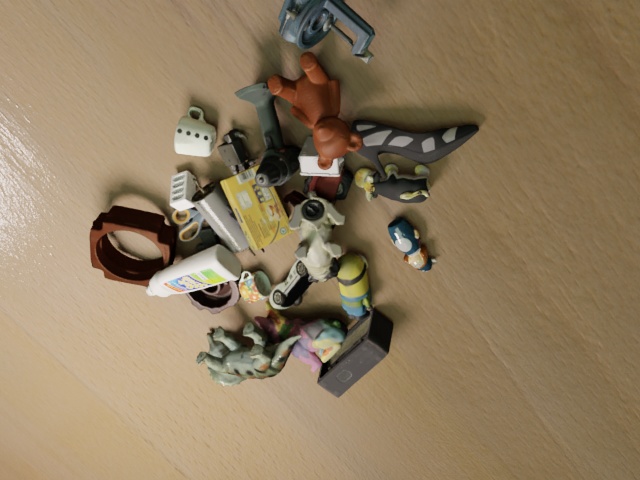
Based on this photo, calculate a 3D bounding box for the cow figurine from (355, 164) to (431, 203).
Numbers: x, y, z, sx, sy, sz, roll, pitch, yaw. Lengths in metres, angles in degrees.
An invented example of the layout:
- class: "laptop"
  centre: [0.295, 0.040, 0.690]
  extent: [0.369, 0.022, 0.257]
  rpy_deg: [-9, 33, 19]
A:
- class: "cow figurine"
  centre: [0.154, -0.115, 1.164]
  extent: [0.167, 0.098, 0.068]
  rpy_deg: [3, 125, 13]

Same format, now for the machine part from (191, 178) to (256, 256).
- class: "machine part"
  centre: [-0.230, -0.052, 1.292]
  extent: [0.079, 0.079, 0.243]
  rpy_deg: [-23, 120, 24]

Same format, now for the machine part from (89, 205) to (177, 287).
- class: "machine part"
  centre: [-0.477, 0.017, 1.379]
  extent: [0.201, 0.087, 0.201]
  rpy_deg: [11, 128, -7]

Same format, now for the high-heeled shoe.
- class: "high-heeled shoe"
  centre: [0.192, -0.228, 1.127]
  extent: [0.249, 0.086, 0.145]
  rpy_deg: [-24, 80, 6]

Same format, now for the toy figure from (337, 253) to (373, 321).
- class: "toy figure"
  centre: [0.084, 0.115, 1.311]
  extent: [0.082, 0.089, 0.179]
  rpy_deg: [-3, 115, 9]

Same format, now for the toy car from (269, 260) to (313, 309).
- class: "toy car"
  centre: [-0.054, 0.104, 1.349]
  extent: [0.073, 0.056, 0.201]
  rpy_deg: [7, 132, -42]

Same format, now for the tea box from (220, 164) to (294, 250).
- class: "tea box"
  centre: [-0.138, -0.073, 1.181]
  extent: [0.098, 0.068, 0.169]
  rpy_deg: [-25, 100, -15]

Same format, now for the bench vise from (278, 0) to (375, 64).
- class: "bench vise"
  centre: [0.020, -0.432, 1.001]
  extent: [0.241, 0.129, 0.223]
  rpy_deg: [45, 128, 8]

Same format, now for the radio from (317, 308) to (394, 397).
- class: "radio"
  centre: [0.088, 0.294, 1.383]
  extent: [0.073, 0.131, 0.229]
  rpy_deg: [35, 121, -8]

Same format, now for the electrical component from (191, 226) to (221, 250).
- class: "electrical component"
  centre: [-0.283, -0.003, 1.379]
  extent: [0.094, 0.021, 0.063]
  rpy_deg: [-9, 115, 18]

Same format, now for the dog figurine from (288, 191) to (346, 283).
- class: "dog figurine"
  centre: [-0.006, -0.002, 1.211]
  extent: [0.121, 0.172, 0.190]
  rpy_deg: [5, 164, 2]

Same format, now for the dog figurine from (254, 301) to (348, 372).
- class: "dog figurine"
  centre: [-0.058, 0.232, 1.401]
  extent: [0.219, 0.108, 0.191]
  rpy_deg: [36, 127, -3]

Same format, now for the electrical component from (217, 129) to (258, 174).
- class: "electrical component"
  centre: [-0.190, -0.201, 1.238]
  extent: [0.078, 0.045, 0.102]
  rpy_deg: [-7, 117, 49]

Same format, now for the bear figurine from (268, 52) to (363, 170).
- class: "bear figurine"
  centre: [-0.005, -0.250, 1.076]
  extent: [0.120, 0.132, 0.196]
  rpy_deg: [-27, 68, 23]

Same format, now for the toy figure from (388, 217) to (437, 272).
- class: "toy figure"
  centre: [0.212, 0.019, 1.248]
  extent: [0.154, 0.058, 0.064]
  rpy_deg: [54, 155, -18]

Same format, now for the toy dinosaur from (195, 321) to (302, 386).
- class: "toy dinosaur"
  centre: [-0.172, 0.307, 1.398]
  extent: [0.405, 0.131, 0.192]
  rpy_deg: [-5, 145, 35]

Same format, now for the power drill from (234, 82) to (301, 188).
- class: "power drill"
  centre: [-0.105, -0.216, 1.113]
  extent: [0.086, 0.232, 0.207]
  rpy_deg: [-20, 95, 18]

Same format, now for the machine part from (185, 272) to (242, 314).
- class: "machine part"
  centre: [-0.287, 0.110, 1.423]
  extent: [0.180, 0.056, 0.179]
  rpy_deg: [7, 119, 12]

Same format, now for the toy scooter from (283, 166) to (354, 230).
- class: "toy scooter"
  centre: [-0.009, -0.103, 1.226]
  extent: [0.135, 0.075, 0.183]
  rpy_deg: [23, 126, 1]

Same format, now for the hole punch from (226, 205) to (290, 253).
- class: "hole punch"
  centre: [-0.141, -0.056, 1.266]
  extent: [0.092, 0.116, 0.142]
  rpy_deg: [-29, 108, 17]
